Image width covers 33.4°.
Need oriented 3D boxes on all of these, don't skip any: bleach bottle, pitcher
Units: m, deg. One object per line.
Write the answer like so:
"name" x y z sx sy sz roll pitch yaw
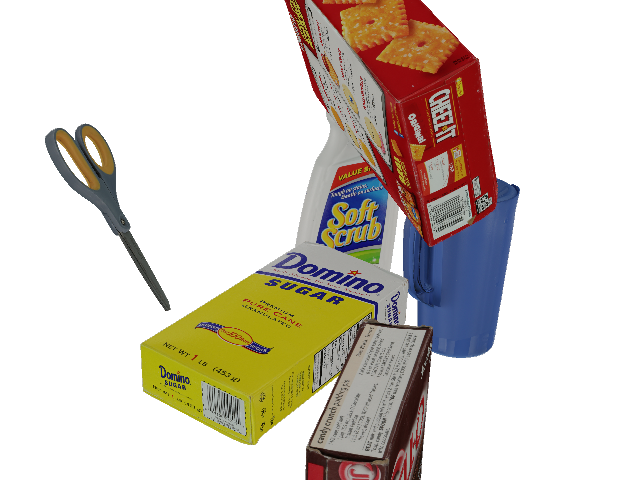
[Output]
"bleach bottle" 0.024 -0.037 1.020 0.102 0.251 0.068 3 22 -5
"pitcher" 0.185 0.035 1.451 0.149 0.243 0.145 4 22 5

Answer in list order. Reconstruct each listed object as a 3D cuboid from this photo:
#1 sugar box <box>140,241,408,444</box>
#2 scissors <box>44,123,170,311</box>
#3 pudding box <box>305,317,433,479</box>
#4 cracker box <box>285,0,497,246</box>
"sugar box" -0.026 0.061 0.715 0.093 0.048 0.175 21 37 30
"scissors" -0.194 -0.032 1.034 0.016 0.201 0.096 -24 26 22
"pudding box" 0.022 0.100 0.478 0.039 0.090 0.113 8 26 10
"cracker box" 0.049 -0.125 0.817 0.072 0.214 0.164 -28 -39 -6
